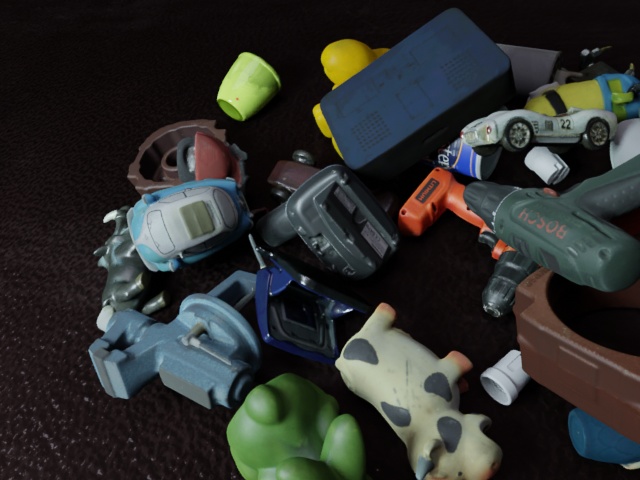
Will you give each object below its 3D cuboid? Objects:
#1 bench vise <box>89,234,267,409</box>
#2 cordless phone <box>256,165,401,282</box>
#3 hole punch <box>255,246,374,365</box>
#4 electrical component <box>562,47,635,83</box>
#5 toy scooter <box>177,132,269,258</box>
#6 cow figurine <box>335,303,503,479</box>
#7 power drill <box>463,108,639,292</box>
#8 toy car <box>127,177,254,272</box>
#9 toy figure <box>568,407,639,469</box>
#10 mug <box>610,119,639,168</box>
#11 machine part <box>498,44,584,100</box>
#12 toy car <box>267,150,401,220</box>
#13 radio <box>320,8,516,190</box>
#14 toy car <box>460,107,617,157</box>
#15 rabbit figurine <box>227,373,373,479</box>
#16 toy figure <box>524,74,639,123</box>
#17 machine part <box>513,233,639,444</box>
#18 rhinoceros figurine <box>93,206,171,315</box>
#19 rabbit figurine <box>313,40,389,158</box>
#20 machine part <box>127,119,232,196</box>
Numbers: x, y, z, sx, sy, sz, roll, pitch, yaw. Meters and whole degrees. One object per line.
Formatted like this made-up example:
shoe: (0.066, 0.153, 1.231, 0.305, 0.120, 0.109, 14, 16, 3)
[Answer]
bench vise: (-0.146, 0.103, 0.658, 0.224, 0.128, 0.240, 7, 35, 32)
cordless phone: (-0.001, -0.002, 0.713, 0.184, 0.146, 0.089, -26, 21, 46)
hole punch: (-0.017, 0.076, 0.633, 0.092, 0.142, 0.116, -63, 30, 8)
electrical component: (0.418, -0.247, 0.807, 0.078, 0.045, 0.102, -19, 50, -1)
toy scooter: (-0.137, -0.067, 0.785, 0.135, 0.075, 0.183, -3, 90, -6)
cow figurine: (0.098, 0.167, 0.552, 0.127, 0.085, 0.195, -40, 55, -23)
power drill: (0.281, -0.058, 0.564, 0.207, 0.085, 0.232, -31, 32, 3)
toy car: (-0.164, -0.021, 0.693, 0.162, 0.109, 0.103, -20, 7, -11)
toy figure: (0.318, 0.173, 0.501, 0.155, 0.064, 0.058, -6, 14, 6)
mug: (0.423, -0.111, 0.679, 0.110, 0.080, 0.107, -12, 42, 14)
machine part: (0.281, -0.266, 0.841, 0.244, 0.079, 0.079, 20, 61, 29)
toy car: (0.019, -0.069, 0.778, 0.202, 0.053, 0.089, 18, 70, 23)
radio: (0.121, -0.183, 0.701, 0.230, 0.073, 0.131, -33, 62, 11)
toy car: (0.271, -0.134, 0.663, 0.202, 0.056, 0.073, -4, 5, -18)
rabbit figurine: (0.002, 0.212, 0.519, 0.121, 0.159, 0.170, -36, 67, -25)
toy figure: (0.376, -0.182, 0.748, 0.180, 0.082, 0.089, -3, 50, 11)
machine part: (0.309, 0.085, 0.513, 0.201, 0.087, 0.201, -28, 32, -22)
rhinoceros figurine: (-0.271, 0.029, 0.779, 0.112, 0.073, 0.190, -21, 51, 13)
rabbit figurine: (0.064, -0.225, 0.811, 0.162, 0.173, 0.122, -22, 46, 4)
machine part: (-0.227, -0.127, 0.893, 0.179, 0.056, 0.179, -9, 50, 10)
